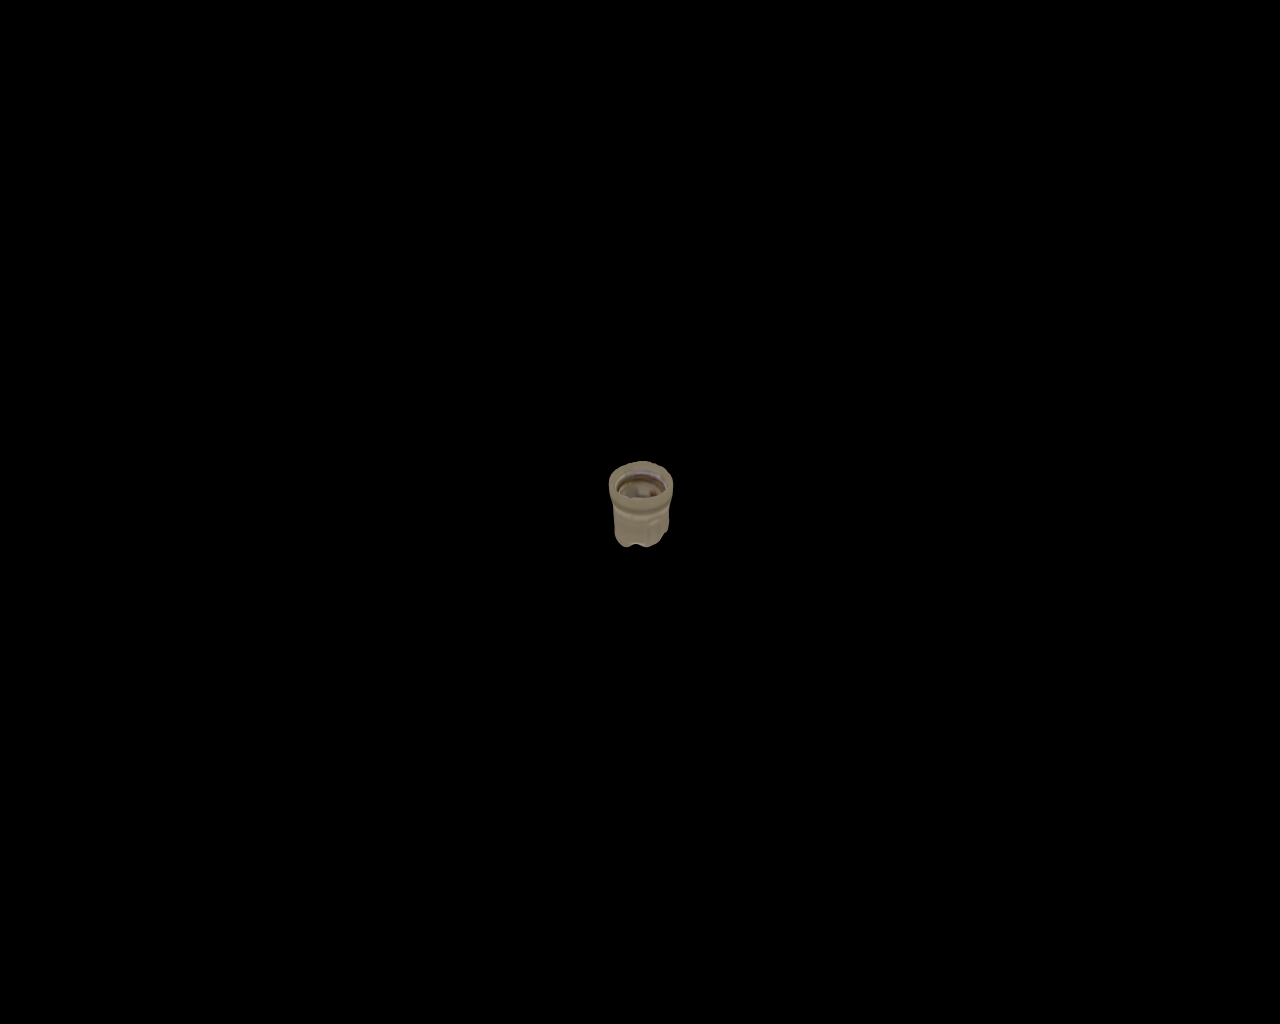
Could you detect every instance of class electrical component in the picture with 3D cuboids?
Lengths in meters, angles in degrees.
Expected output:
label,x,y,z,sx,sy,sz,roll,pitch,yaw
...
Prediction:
label,x,y,z,sx,sy,sz,roll,pitch,yaw
electrical component,0.001,-0.003,0.650,0.040,0.046,0.040,0,40,0
